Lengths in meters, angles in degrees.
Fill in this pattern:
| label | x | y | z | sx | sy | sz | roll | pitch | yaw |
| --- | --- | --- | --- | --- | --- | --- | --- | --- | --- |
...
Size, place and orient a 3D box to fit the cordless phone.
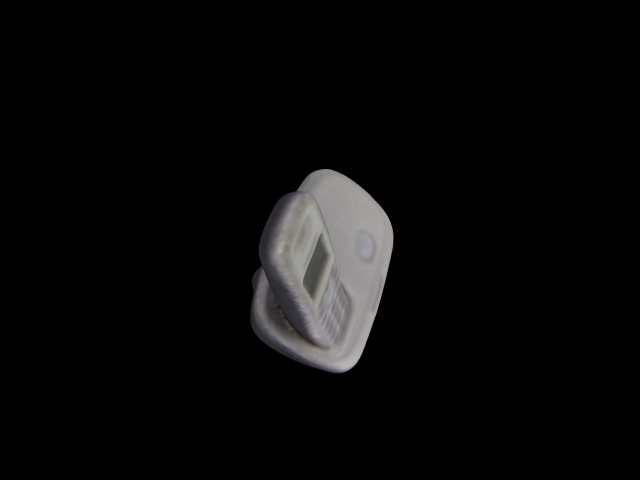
| label | x | y | z | sx | sy | sz | roll | pitch | yaw |
| --- | --- | --- | --- | --- | --- | --- | --- | --- | --- |
| cordless phone | 0.004 | 0.001 | 0.400 | 0.094 | 0.185 | 0.147 | 14 | 64 | 7 |
